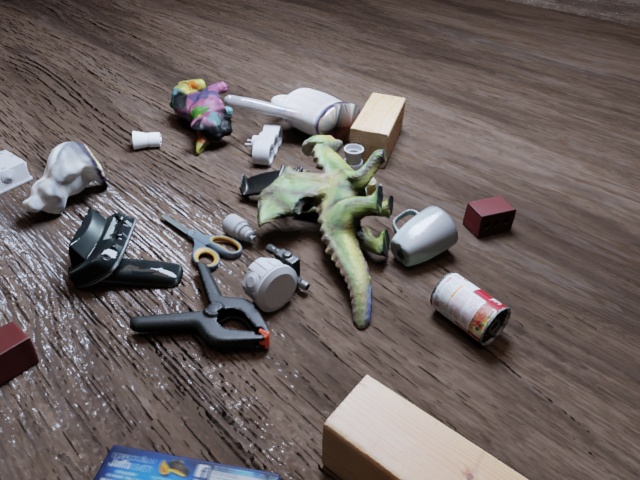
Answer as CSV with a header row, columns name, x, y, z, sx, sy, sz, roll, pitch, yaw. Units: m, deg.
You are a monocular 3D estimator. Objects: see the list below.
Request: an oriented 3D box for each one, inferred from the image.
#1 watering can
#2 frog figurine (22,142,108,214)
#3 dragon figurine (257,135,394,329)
name,x,y,z,sx,sy,sz,roll,pitch,yaw
watering can,-0.042,-0.310,1.257,0.227,0.102,0.350,31,31,34
frog figurine,-0.523,-0.121,1.031,0.161,0.121,0.137,-32,15,-23
dragon figurine,0.003,-0.047,0.929,0.243,0.119,0.420,3,55,16
